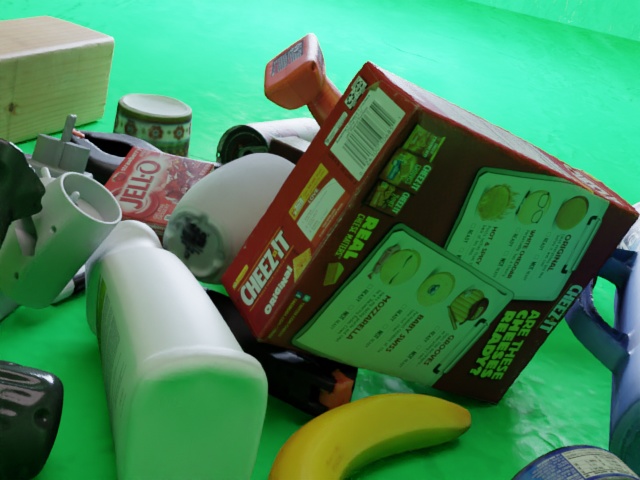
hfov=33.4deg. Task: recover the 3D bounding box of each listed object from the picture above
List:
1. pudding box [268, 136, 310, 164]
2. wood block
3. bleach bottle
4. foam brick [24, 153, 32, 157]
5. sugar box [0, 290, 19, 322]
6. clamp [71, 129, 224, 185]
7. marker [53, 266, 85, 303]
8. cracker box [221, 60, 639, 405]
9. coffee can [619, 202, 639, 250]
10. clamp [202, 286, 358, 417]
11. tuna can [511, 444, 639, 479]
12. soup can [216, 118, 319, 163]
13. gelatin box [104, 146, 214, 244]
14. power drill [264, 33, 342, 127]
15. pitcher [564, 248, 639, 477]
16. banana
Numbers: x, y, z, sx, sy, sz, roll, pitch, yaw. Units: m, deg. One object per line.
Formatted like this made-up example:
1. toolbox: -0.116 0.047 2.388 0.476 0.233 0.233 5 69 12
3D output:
1. pudding box: 0.001 -0.025 0.873 0.114 0.090 0.039 25 24 26
2. wood block: -0.294 -0.152 1.013 0.090 0.091 0.205 21 22 17
3. bleach bottle: -0.098 0.048 0.612 0.068 0.103 0.251 2 24 -21
4. foam brick: -0.233 -0.035 0.809 0.078 0.051 0.053 12 22 -4
5. sugar box: -0.274 -0.003 0.714 0.176 0.048 0.093 15 21 6
6. clamp: -0.151 -0.054 0.929 0.171 0.039 0.120 14 21 6
7. marker: -0.154 0.020 0.766 0.020 0.020 0.120 22 23 21
8. cracker box: 0.071 0.004 0.660 0.213 0.164 0.072 19 23 -39
9. coffee can: 0.303 0.033 0.893 0.103 0.103 0.140 13 22 -2
10. clamp: -0.045 0.058 0.713 0.164 0.036 0.210 3 21 -24
11. tuna can: 0.126 0.145 0.530 0.086 0.086 0.034 4 22 -24
12. soup can: -0.041 -0.080 1.018 0.069 0.068 0.102 27 24 30
13. gelatin box: -0.133 -0.034 0.853 0.073 0.030 0.089 13 41 12
14. power drill: 0.024 -0.083 0.953 0.187 0.057 0.184 53 13 -23
15. pitcher: 0.244 0.084 0.704 0.149 0.145 0.242 -14 14 24
16. banana: 0.022 0.123 0.598 0.070 0.037 0.197 40 30 13
